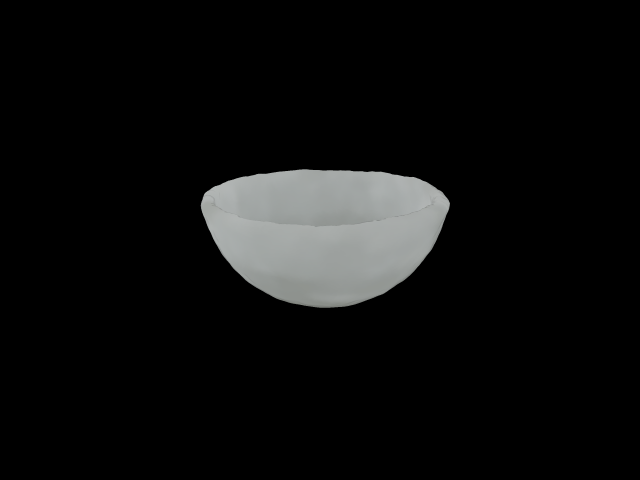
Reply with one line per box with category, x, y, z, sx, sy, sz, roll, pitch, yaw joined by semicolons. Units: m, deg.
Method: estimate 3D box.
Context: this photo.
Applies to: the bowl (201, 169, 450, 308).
bowl;0.004;0.001;0.400;0.167;0.075;0.167;0;19;0
